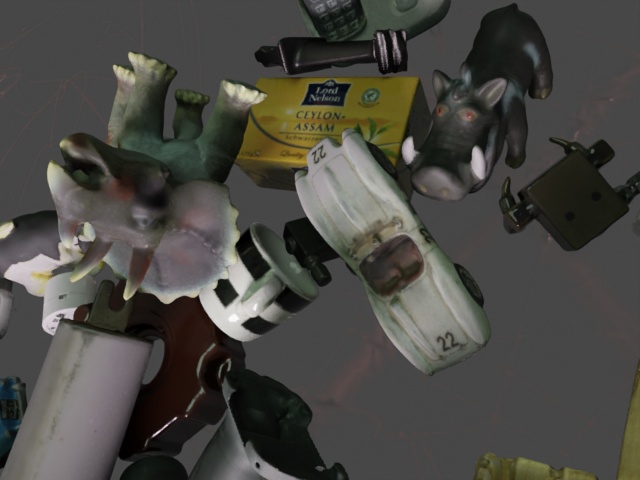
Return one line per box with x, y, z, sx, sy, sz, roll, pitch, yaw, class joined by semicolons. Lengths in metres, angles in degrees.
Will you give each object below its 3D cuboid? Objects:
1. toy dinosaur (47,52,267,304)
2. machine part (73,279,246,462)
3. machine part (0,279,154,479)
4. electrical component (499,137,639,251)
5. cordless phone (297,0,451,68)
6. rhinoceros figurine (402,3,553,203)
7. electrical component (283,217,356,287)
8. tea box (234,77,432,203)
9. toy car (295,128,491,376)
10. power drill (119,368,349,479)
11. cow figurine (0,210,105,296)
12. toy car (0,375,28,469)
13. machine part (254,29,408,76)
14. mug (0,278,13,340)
-0.153;-0.061;0.509;0.405;0.131;0.192;-153;80;-70;toy dinosaur
-0.158;0.110;0.495;0.179;0.056;0.179;-8;65;18;machine part
-0.191;0.151;0.416;0.079;0.079;0.243;7;75;26;machine part
0.193;-0.037;0.422;0.102;0.045;0.078;-44;86;2;electrical component
0.036;-0.270;0.512;0.147;0.184;0.089;-22;56;13;cordless phone
0.134;-0.107;0.439;0.073;0.112;0.190;20;68;27;rhinoceros figurine
-0.001;-0.001;0.480;0.063;0.021;0.094;-15;54;-27;electrical component
0.010;-0.097;0.511;0.170;0.068;0.098;6;70;26;tea box
0.053;0.006;0.415;0.073;0.056;0.202;-38;81;27;toy car
-0.070;0.206;0.351;0.207;0.086;0.232;-60;30;12;power drill
-0.272;-0.006;0.573;0.167;0.098;0.068;-21;54;13;cow figurine
-0.368;0.195;0.519;0.162;0.102;0.109;-30;60;10;toy car
0.012;-0.173;0.501;0.139;0.084;0.039;9;107;31;machine part
-0.383;0.093;0.591;0.110;0.080;0.107;2;79;18;mug
